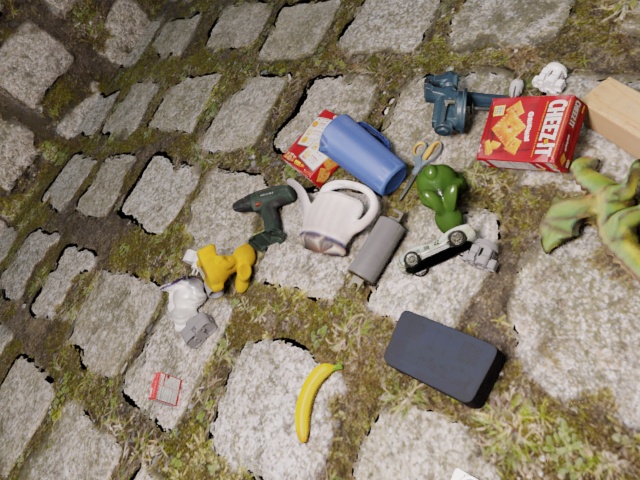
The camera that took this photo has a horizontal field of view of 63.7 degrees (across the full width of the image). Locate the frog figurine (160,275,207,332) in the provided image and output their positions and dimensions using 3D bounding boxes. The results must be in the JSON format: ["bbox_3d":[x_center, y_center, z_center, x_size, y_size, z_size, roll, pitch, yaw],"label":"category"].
[{"bbox_3d":[-0.404,0.193,1.572,0.137,0.123,0.160,-22,87,13],"label":"frog figurine"}]

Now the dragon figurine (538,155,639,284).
[{"bbox_3d":[0.577,-0.021,1.064,0.240,0.121,0.419,-17,50,46],"label":"dragon figurine"}]

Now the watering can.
[{"bbox_3d":[0.004,-0.073,1.451,0.349,0.102,0.227,12,69,38],"label":"watering can"}]
